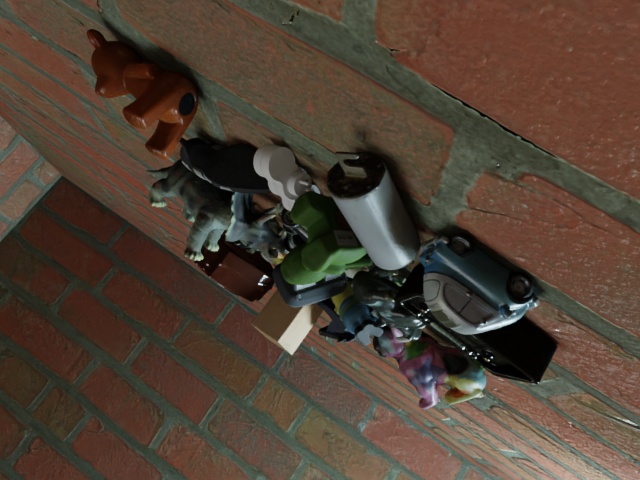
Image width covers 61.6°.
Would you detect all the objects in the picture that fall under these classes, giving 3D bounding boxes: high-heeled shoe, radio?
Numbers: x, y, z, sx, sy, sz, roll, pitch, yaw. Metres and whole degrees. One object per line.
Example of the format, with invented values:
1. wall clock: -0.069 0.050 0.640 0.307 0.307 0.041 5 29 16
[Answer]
1. high-heeled shoe: -0.156 -0.121 0.957 0.249 0.086 0.145 29 174 17
2. radio: 0.233 0.125 0.831 0.229 0.073 0.131 38 164 -5

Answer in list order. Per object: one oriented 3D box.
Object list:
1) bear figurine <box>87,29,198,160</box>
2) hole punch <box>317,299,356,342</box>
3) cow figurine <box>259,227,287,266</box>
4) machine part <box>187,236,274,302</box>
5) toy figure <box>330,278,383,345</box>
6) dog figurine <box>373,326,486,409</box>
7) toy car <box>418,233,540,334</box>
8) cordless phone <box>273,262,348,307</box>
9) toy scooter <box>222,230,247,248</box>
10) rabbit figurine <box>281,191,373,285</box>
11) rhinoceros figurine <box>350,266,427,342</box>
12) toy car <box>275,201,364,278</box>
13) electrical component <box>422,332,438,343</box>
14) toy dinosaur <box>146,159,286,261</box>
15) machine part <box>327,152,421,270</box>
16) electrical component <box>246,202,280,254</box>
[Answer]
1. bear figurine: -0.291 -0.230 0.824 0.196 0.132 0.120 26 160 15
2. hole punch: 0.064 0.173 1.238 0.116 0.142 0.092 7 104 48
3. cow figurine: -0.106 0.013 1.249 0.098 0.068 0.167 40 166 4
4. machine part: -0.211 0.046 1.281 0.201 0.087 0.201 34 -171 -33
5. toy figure: 0.071 0.135 1.125 0.180 0.082 0.089 -117 8 -57
6. dog figurine: 0.218 0.227 1.104 0.192 0.108 0.219 -22 104 26
7. toy car: 0.193 0.068 0.704 0.161 0.103 0.109 36 164 -5
8. cordless phone: -0.042 0.060 1.129 0.184 0.146 0.088 29 129 57
9. toy scooter: -0.207 -0.054 1.246 0.184 0.075 0.135 47 -167 8
10. rabbit figurine: 0.005 0.008 0.855 0.170 0.159 0.121 -44 63 46
11. rhinoceros figurine: 0.130 0.120 0.951 0.112 0.073 0.190 -22 133 33
12. toy car: -0.002 -0.003 0.982 0.202 0.056 0.073 41 172 8
13. electrical component: 0.204 0.236 1.250 0.134 0.058 0.114 31 162 18
14. toy dinosaur: -0.239 -0.096 1.099 0.405 0.192 0.131 44 -159 25
15. machine part: 0.074 -0.033 0.705 0.079 0.079 0.243 23 161 39
16. electrical component: -0.138 -0.023 1.157 0.078 0.102 0.045 33 160 -21
